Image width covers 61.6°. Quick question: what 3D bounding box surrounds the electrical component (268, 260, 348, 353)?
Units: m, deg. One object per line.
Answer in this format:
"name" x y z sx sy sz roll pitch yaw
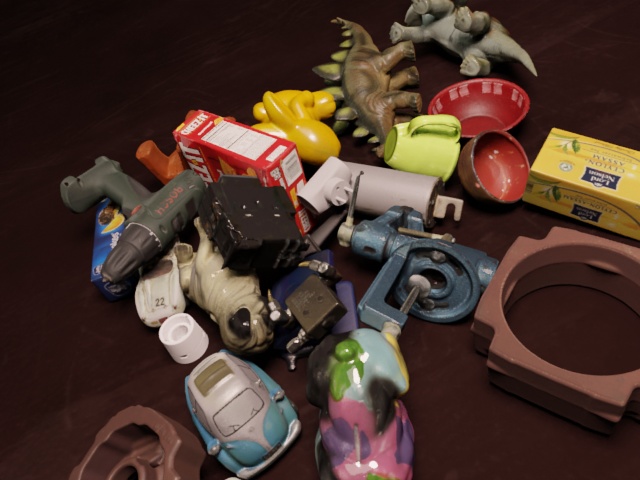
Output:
"electrical component" -0.015 0.072 0.630 0.102 0.045 0.078 -40 45 8

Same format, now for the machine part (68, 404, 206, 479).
"machine part" -0.204 0.273 0.585 0.179 0.056 0.179 -20 47 23

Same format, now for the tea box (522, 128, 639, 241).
"tea box" 0.377 -0.077 0.728 0.170 0.068 0.098 23 58 22

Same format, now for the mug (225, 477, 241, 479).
"mug" -0.080 0.302 0.539 0.109 0.080 0.107 -45 38 -14

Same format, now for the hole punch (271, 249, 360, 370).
"hole punch" -0.015 0.085 0.706 0.116 0.092 0.142 -15 50 9

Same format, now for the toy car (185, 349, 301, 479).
"toy car" -0.103 0.184 0.631 0.109 0.102 0.162 -35 50 -17

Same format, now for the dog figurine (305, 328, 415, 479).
"dog figurine" 0.042 0.217 0.512 0.109 0.191 0.219 -5 32 5

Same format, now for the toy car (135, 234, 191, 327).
"toy car" -0.246 0.047 0.831 0.073 0.056 0.202 -19 46 0

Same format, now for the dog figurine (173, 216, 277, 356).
"dog figurine" -0.130 0.086 0.723 0.121 0.172 0.191 0 55 -22

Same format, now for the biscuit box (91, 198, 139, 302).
"biscuit box" -0.334 0.004 0.894 0.059 0.062 0.203 -20 46 1

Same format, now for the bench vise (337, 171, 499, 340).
"bench vise" 0.102 0.041 0.669 0.224 0.128 0.240 28 39 12

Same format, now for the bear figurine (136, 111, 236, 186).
"bear figurine" -0.235 -0.185 0.993 0.120 0.131 0.196 -2 55 18

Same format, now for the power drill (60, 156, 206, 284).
"power drill" -0.306 -0.047 0.836 0.208 0.085 0.232 20 50 28

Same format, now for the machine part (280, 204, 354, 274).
"machine part" -0.002 -0.002 0.788 0.039 0.084 0.139 42 59 5

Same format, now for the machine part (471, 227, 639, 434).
"machine part" 0.291 0.093 0.603 0.201 0.087 0.201 20 56 31

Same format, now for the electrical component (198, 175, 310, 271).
"electrical component" -0.090 -0.027 0.695 0.115 0.058 0.134 -1 49 -39

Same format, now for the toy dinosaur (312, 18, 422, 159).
"toy dinosaur" 0.087 -0.305 1.015 0.199 0.104 0.471 -8 48 10

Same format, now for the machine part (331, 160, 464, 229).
"machine part" 0.097 -0.071 0.818 0.244 0.079 0.079 14 54 29

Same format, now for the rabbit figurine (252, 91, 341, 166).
"rabbit figurine" -0.031 -0.182 0.866 0.121 0.162 0.173 -58 40 21

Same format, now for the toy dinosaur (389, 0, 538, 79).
"toy dinosaur" 0.282 -0.396 1.030 0.192 0.131 0.405 -21 55 -37
